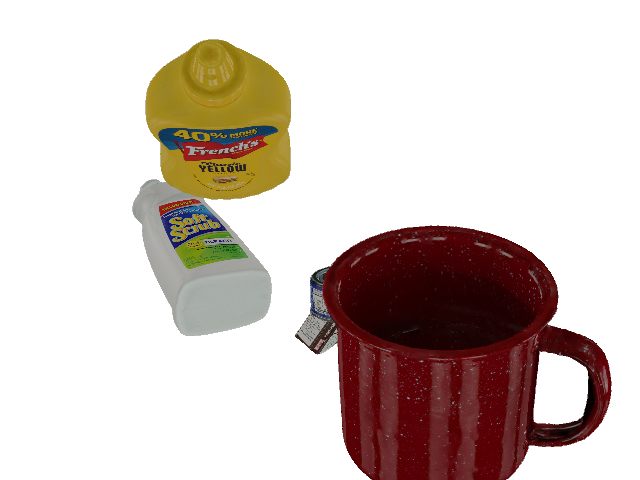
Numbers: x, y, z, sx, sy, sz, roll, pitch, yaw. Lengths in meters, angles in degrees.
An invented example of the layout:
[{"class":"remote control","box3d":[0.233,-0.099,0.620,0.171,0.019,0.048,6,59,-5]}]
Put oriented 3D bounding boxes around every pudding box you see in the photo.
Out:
[{"class":"pudding box","box3d":[0.032,0.075,1.233,0.039,0.090,0.113,42,34,14]}]

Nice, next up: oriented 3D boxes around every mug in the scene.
[{"class":"mug","box3d":[0.060,0.054,0.440,0.117,0.081,0.093,9,33,18]}]

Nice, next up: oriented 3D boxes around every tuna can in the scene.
[{"class":"tuna can","box3d":[0.033,0.047,0.976,0.086,0.034,0.086,-2,14,0]}]

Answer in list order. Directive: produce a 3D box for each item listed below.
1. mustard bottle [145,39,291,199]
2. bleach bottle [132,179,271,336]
[{"class":"mustard bottle","box3d":[-0.068,-0.084,0.721,0.096,0.058,0.192,0,-17,-2]},{"class":"bleach bottle","box3d":[-0.143,0.002,1.105,0.102,0.068,0.251,-9,32,-25]}]
